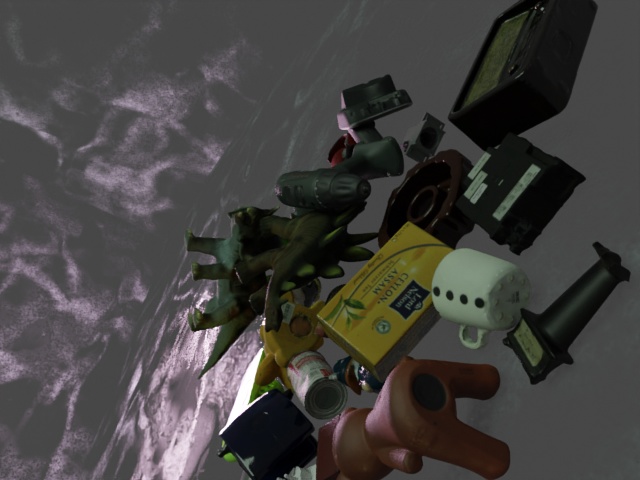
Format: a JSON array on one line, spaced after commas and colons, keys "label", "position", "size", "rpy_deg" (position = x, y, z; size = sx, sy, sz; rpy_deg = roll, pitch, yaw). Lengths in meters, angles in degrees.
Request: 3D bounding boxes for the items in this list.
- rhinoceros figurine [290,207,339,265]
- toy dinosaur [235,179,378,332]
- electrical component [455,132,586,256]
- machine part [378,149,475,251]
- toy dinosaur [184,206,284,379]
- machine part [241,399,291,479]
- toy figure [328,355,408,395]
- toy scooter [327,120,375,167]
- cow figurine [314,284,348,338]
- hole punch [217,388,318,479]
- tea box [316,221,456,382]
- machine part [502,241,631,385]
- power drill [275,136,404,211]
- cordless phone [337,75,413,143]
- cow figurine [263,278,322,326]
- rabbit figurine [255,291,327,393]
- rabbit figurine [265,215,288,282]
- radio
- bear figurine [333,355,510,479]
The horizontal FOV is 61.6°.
[{"label": "rhinoceros figurine", "position": [-0.008, -0.023, 1.071], "size": [0.073, 0.112, 0.190], "rpy_deg": [100, 165, -49]}, {"label": "toy dinosaur", "position": [-0.002, -0.003, 0.896], "size": [0.199, 0.105, 0.471], "rpy_deg": [-14, 26, 20]}, {"label": "electrical component", "position": [0.228, -0.061, 0.639], "size": [0.115, 0.058, 0.134], "rpy_deg": [-53, 22, 17]}, {"label": "machine part", "position": [0.160, -0.044, 0.778], "size": [0.179, 0.056, 0.179], "rpy_deg": [-47, 25, 30]}, {"label": "toy dinosaur", "position": [-0.165, 0.092, 1.068], "size": [0.131, 0.192, 0.404], "rpy_deg": [-124, 34, -54]}, {"label": "machine part", "position": [-0.078, 0.349, 0.811], "size": [0.079, 0.079, 0.243], "rpy_deg": [-36, 31, 49]}, {"label": "toy figure", "position": [0.065, 0.177, 0.719], "size": [0.154, 0.064, 0.058], "rpy_deg": [-30, 73, 61]}, {"label": "toy scooter", "position": [0.058, -0.173, 1.146], "size": [0.135, 0.075, 0.184], "rpy_deg": [-40, 27, 45]}, {"label": "cow figurine", "position": [0.075, 0.092, 0.775], "size": [0.195, 0.085, 0.127], "rpy_deg": [-17, 54, 62]}, {"label": "hole punch", "position": [-0.073, 0.278, 0.763], "size": [0.142, 0.116, 0.092], "rpy_deg": [-38, -30, -19]}, {"label": "tea box", "position": [0.091, 0.072, 0.646], "size": [0.098, 0.068, 0.169], "rpy_deg": [35, 71, 31]}, {"label": "machine part", "position": [0.231, 0.067, 0.504], "size": [0.138, 0.039, 0.084], "rpy_deg": [-57, 13, 18]}, {"label": "power drill", "position": [0.050, -0.104, 0.890], "size": [0.232, 0.085, 0.207], "rpy_deg": [0, 29, 48]}, {"label": "cordless phone", "position": [0.127, -0.223, 1.048], "size": [0.088, 0.147, 0.184], "rpy_deg": [83, 162, -57]}, {"label": "cow figurine", "position": [-0.058, 0.128, 1.042], "size": [0.068, 0.098, 0.167], "rpy_deg": [-95, 20, -50]}, {"label": "rabbit figurine", "position": [-0.053, 0.184, 0.951], "size": [0.173, 0.122, 0.162], "rpy_deg": [129, 151, -63]}, {"label": "rabbit figurine", "position": [-0.073, 0.046, 1.130], "size": [0.159, 0.121, 0.170], "rpy_deg": [-60, 36, 16]}, {"label": "radio", "position": [0.265, -0.233, 0.694], "size": [0.131, 0.073, 0.229], "rpy_deg": [-25, 33, 57]}, {"label": "bear figurine", "position": [0.093, 0.211, 0.576], "size": [0.120, 0.132, 0.195], "rpy_deg": [-82, 11, -45]}]
